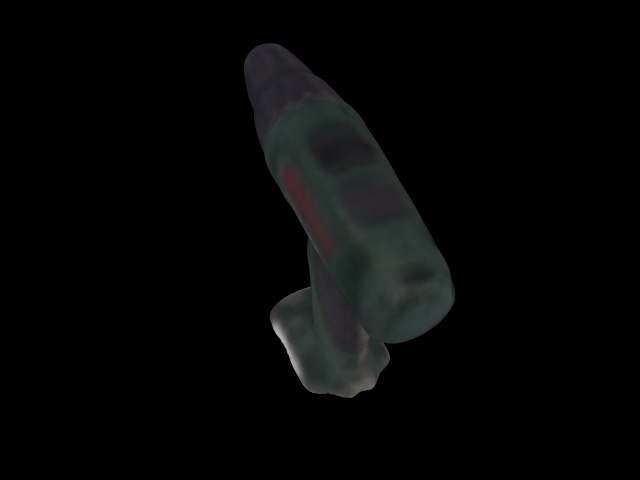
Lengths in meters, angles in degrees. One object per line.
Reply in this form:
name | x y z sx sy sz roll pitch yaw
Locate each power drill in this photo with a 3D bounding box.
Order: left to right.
power drill | 0.004 0.001 0.400 0.076 0.208 0.229 -19 46 -19
